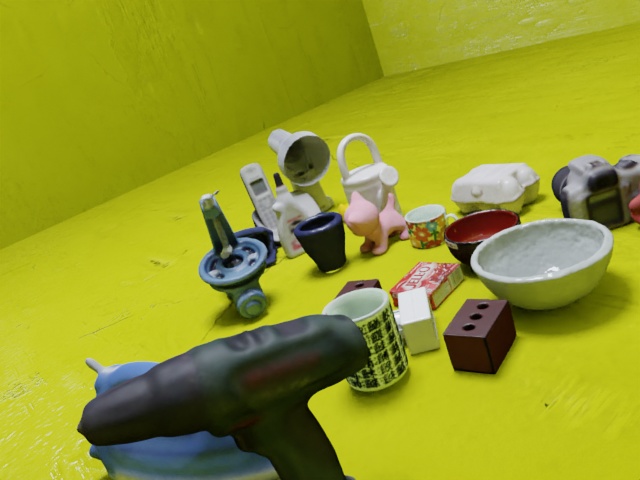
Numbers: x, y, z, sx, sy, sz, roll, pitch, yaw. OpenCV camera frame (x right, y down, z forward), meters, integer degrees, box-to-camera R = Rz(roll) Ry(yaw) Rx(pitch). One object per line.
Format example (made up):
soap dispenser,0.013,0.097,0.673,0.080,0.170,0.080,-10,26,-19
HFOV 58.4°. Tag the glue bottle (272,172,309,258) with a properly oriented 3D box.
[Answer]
glue bottle,-0.061,-0.054,1.150,0.078,0.173,0.037,-28,21,-22

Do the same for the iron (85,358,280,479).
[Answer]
iron,-0.157,0.190,0.633,0.257,0.142,0.119,-7,23,32

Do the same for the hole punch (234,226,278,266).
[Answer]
hole punch,-0.150,0.010,1.188,0.108,0.091,0.101,-18,19,5

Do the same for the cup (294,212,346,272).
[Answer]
cup,0.010,0.004,1.043,0.091,0.095,0.117,-17,20,8

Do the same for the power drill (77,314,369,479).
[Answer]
power drill,-0.050,0.169,0.482,0.230,0.209,0.075,-27,21,-19

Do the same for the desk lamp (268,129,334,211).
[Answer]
desk lamp,-0.049,-0.159,1.360,0.118,0.214,0.202,-26,20,-18

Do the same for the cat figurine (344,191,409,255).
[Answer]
cat figurine,0.096,-0.039,1.038,0.128,0.118,0.067,-30,22,-27

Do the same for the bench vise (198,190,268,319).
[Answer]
bench vise,-0.174,0.016,0.999,0.122,0.220,0.206,-30,22,-27

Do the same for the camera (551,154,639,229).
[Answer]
camera,0.422,-0.087,0.872,0.143,0.101,0.136,-18,19,4

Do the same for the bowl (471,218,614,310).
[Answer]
bowl,0.278,0.039,0.713,0.167,0.075,0.167,-18,19,7

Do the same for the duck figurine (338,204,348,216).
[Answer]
duck figurine,0.083,-0.094,1.249,0.105,0.086,0.077,-25,20,-14

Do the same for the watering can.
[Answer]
watering can,0.098,-0.118,1.134,0.172,0.194,0.101,-1,27,43

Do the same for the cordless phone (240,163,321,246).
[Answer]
cordless phone,-0.091,-0.094,1.269,0.148,0.185,0.093,-30,22,-26

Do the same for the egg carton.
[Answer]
egg carton,0.315,-0.092,1.039,0.107,0.069,0.149,-32,23,-31

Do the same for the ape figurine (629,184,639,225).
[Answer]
ape figurine,0.461,-0.060,0.777,0.077,0.092,0.076,-10,22,26
